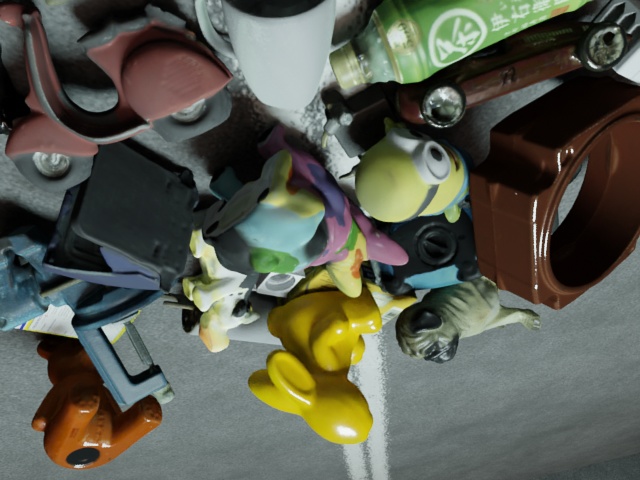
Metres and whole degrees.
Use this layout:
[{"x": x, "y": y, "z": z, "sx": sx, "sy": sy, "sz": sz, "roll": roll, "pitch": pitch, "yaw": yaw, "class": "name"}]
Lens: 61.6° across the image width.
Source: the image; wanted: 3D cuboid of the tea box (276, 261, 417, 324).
[{"x": 0.034, "y": 0.059, "z": 0.714, "sx": 0.169, "sy": 0.068, "sz": 0.098, "roll": 22, "pitch": 130, "yaw": -36, "class": "tea box"}]

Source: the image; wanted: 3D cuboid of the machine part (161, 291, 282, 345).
[{"x": -0.091, "y": 0.097, "z": 0.715, "sx": 0.243, "sy": 0.079, "sz": 0.079, "roll": 15, "pitch": 134, "yaw": -30, "class": "machine part"}]

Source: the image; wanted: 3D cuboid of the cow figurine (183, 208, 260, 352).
[{"x": -0.105, "y": 0.043, "z": 0.612, "sx": 0.098, "sy": 0.068, "sz": 0.167, "roll": -17, "pitch": 119, "yaw": -29, "class": "cow figurine"}]

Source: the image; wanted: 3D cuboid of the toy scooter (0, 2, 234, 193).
[{"x": -0.165, "y": -0.127, "z": 0.410, "sx": 0.184, "sy": 0.075, "sz": 0.135, "roll": -24, "pitch": 115, "yaw": -8, "class": "toy scooter"}]

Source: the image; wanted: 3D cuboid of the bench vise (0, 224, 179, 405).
[{"x": -0.237, "y": 0.085, "z": 0.570, "sx": 0.224, "sy": 0.129, "sz": 0.240, "roll": -30, "pitch": 108, "yaw": -22, "class": "bench vise"}]

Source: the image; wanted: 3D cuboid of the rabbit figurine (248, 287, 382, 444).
[{"x": 0.006, "y": 0.149, "z": 0.624, "sx": 0.162, "sy": 0.173, "sz": 0.122, "roll": 5, "pitch": 144, "yaw": -29, "class": "rabbit figurine"}]

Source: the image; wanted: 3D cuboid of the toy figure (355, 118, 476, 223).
[{"x": 0.104, "y": -0.058, "z": 0.533, "sx": 0.180, "sy": 0.082, "sz": 0.089, "roll": -3, "pitch": 117, "yaw": -60, "class": "toy figure"}]

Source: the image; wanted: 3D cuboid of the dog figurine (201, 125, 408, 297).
[{"x": -0.001, "y": -0.002, "z": 0.547, "sx": 0.108, "sy": 0.192, "sz": 0.219, "roll": -40, "pitch": 120, "yaw": 21, "class": "dog figurine"}]

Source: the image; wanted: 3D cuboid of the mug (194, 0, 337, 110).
[{"x": -0.040, "y": -0.154, "z": 0.418, "sx": 0.110, "sy": 0.081, "sz": 0.107, "roll": 6, "pitch": 150, "yaw": 7, "class": "mug"}]

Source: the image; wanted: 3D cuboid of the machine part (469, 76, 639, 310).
[{"x": 0.255, "y": -0.045, "z": 0.545, "sx": 0.201, "sy": 0.087, "sz": 0.200, "roll": -30, "pitch": 127, "yaw": -18, "class": "machine part"}]

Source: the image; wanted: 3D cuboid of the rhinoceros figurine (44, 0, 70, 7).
[{"x": -0.239, "y": -0.182, "z": 0.319, "sx": 0.190, "sy": 0.073, "sz": 0.112, "roll": -13, "pitch": 144, "yaw": -1, "class": "rhinoceros figurine"}]

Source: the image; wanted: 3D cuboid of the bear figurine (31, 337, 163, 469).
[{"x": -0.289, "y": 0.180, "z": 0.684, "sx": 0.120, "sy": 0.196, "sz": 0.132, "roll": 29, "pitch": 113, "yaw": -36, "class": "bear figurine"}]

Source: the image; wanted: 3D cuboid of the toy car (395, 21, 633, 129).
[{"x": 0.163, "y": -0.152, "z": 0.472, "sx": 0.202, "sy": 0.089, "sz": 0.053, "roll": -20, "pitch": 108, "yaw": 6, "class": "toy car"}]

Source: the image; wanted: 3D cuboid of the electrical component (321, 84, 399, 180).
[{"x": 0.041, "y": -0.105, "z": 0.528, "sx": 0.078, "sy": 0.045, "sz": 0.102, "roll": -20, "pitch": 143, "yaw": 10, "class": "electrical component"}]

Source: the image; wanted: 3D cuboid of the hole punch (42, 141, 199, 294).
[{"x": -0.186, "y": -0.015, "z": 0.506, "sx": 0.092, "sy": 0.142, "sz": 0.115, "roll": -30, "pitch": 136, "yaw": 34, "class": "hole punch"}]

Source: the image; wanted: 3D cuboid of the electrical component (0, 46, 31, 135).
[{"x": -0.300, "y": -0.107, "z": 0.415, "sx": 0.119, "sy": 0.048, "sz": 0.074, "roll": -9, "pitch": 142, "yaw": -5, "class": "electrical component"}]

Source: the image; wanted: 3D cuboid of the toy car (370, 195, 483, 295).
[{"x": 0.144, "y": 0.009, "z": 0.663, "sx": 0.162, "sy": 0.109, "sz": 0.103, "roll": -24, "pitch": 167, "yaw": 24, "class": "toy car"}]

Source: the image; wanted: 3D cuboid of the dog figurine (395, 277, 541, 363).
[{"x": 0.164, "y": 0.085, "z": 0.711, "sx": 0.191, "sy": 0.121, "sz": 0.172, "roll": -15, "pitch": 178, "yaw": -16, "class": "dog figurine"}]
